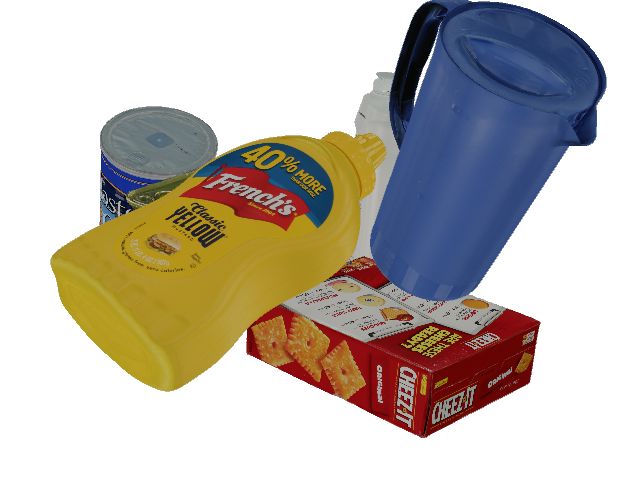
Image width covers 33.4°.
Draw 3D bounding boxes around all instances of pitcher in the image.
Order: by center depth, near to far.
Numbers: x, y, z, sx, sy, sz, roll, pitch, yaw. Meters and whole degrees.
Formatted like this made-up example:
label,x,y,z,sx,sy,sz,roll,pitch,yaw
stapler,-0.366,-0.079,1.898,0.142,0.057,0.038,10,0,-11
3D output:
label,x,y,z,sx,sy,sz,roll,pitch,yaw
pitcher,0.118,-0.071,0.883,0.145,0.149,0.243,16,-46,-5

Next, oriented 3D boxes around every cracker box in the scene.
label,x,y,z,sx,sy,sz,roll,pitch,yaw
cracker box,0.063,0.090,0.972,0.214,0.072,0.163,21,26,39

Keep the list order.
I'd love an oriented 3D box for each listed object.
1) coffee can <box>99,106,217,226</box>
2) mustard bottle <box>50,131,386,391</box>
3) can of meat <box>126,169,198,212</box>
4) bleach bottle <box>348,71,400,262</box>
label,x,y,z,sx,sy,sz,roll,pitch,yaw
coffee can,-0.151,-0.037,0.978,0.102,0.140,0.103,6,40,-5
mustard bottle,-0.036,-0.006,0.558,0.191,0.058,0.096,-35,50,-30
can of meat,-0.095,0.001,0.785,0.058,0.084,0.101,19,26,30
bleach bottle,0.066,-0.065,1.226,0.068,0.251,0.103,-2,23,-19
